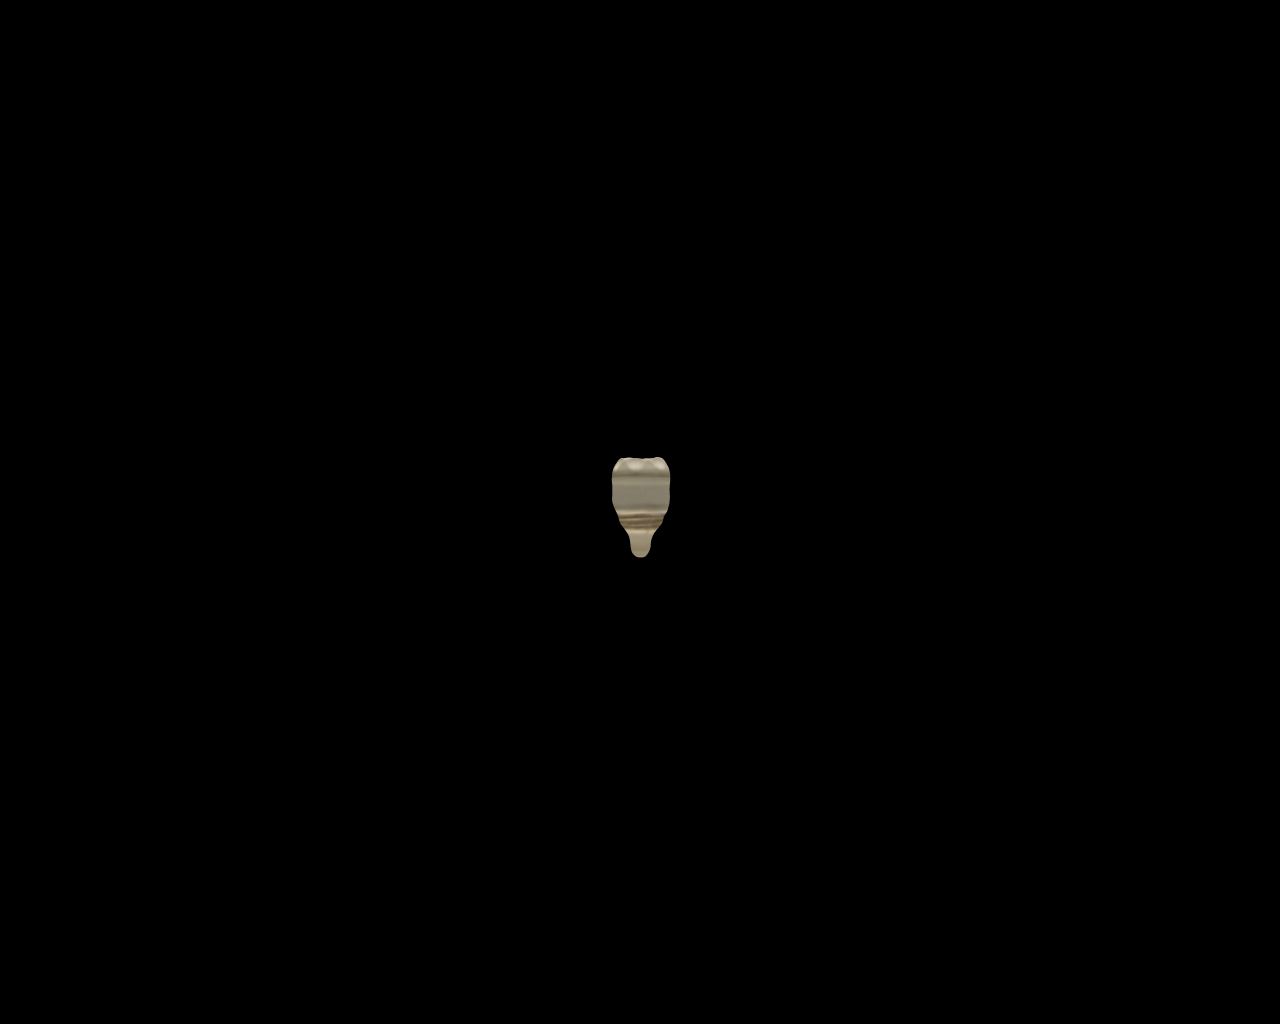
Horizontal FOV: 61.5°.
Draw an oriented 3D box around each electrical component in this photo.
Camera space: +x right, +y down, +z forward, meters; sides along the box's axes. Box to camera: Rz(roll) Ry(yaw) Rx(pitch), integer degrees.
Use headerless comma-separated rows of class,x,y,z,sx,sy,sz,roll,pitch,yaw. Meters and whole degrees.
electrical component,0.001,-0.003,0.650,0.035,0.061,0.035,0,0,0
